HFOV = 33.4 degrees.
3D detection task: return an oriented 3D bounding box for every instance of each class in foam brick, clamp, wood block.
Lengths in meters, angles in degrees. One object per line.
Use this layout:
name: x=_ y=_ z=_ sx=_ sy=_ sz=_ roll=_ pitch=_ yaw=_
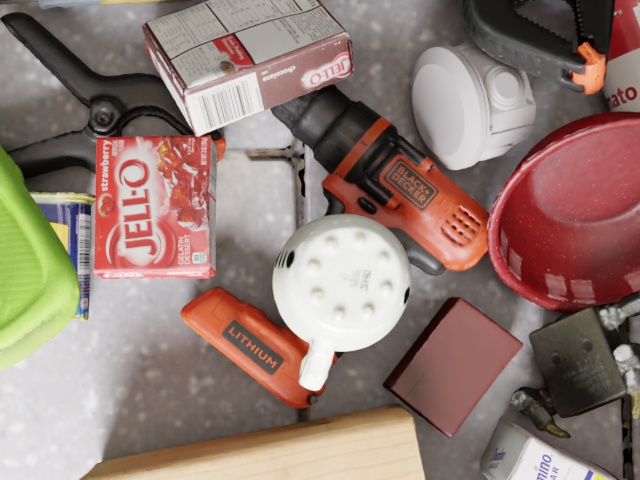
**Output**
foam brick: x=0.086 y=0.082 z=0.702 sx=0.053 sy=0.051 sz=0.078 roll=39 pitch=86 yaw=2
clamp: x=-0.151 y=-0.069 z=0.710 sx=0.171 sy=0.039 sz=0.120 roll=21 pitch=88 yaw=-1
wood block: x=-0.038 y=0.169 z=0.675 sx=0.206 sy=0.091 sz=0.090 roll=-11 pitch=87 yaw=-2
clamp: x=0.133 y=-0.178 z=0.686 sx=0.164 sy=0.036 sz=0.210 roll=-30 pitch=56 yaw=-6

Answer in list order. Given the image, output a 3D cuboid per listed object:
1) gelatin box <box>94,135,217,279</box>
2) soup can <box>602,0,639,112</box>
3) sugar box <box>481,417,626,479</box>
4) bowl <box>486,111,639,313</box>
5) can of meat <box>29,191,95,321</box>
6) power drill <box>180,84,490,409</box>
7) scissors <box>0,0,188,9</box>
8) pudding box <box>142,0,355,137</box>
gelatin box: x=-0.103 y=-0.020 z=0.669 sx=0.073 sy=0.030 sz=0.089 roll=-1 pitch=78 yaw=3
soup can: x=0.215 y=-0.126 z=0.709 sx=0.068 sy=0.068 sz=0.102 roll=-19 pitch=88 yaw=-3
sugar box: x=0.192 y=0.176 z=0.680 sx=0.176 sy=0.093 sz=0.048 roll=25 pitch=87 yaw=1
bowl: x=0.184 y=-0.027 z=0.685 sx=0.162 sy=0.055 sz=0.162 roll=-1 pitch=131 yaw=-1
can of meat: x=-0.199 y=0.011 z=0.696 sx=0.102 sy=0.057 sz=0.084 roll=1 pitch=89 yaw=-1
power drill: x=-0.005 y=0.001 z=0.701 sx=0.184 sy=0.057 sz=0.187 roll=40 pitch=87 yaw=4
scissors: x=-0.160 y=-0.164 z=0.717 sx=0.202 sy=0.096 sz=0.016 roll=2 pitch=101 yaw=27
pudding box: x=-0.047 y=-0.123 z=0.687 sx=0.113 sy=0.039 sz=0.090 roll=-22 pitch=46 yaw=-13
